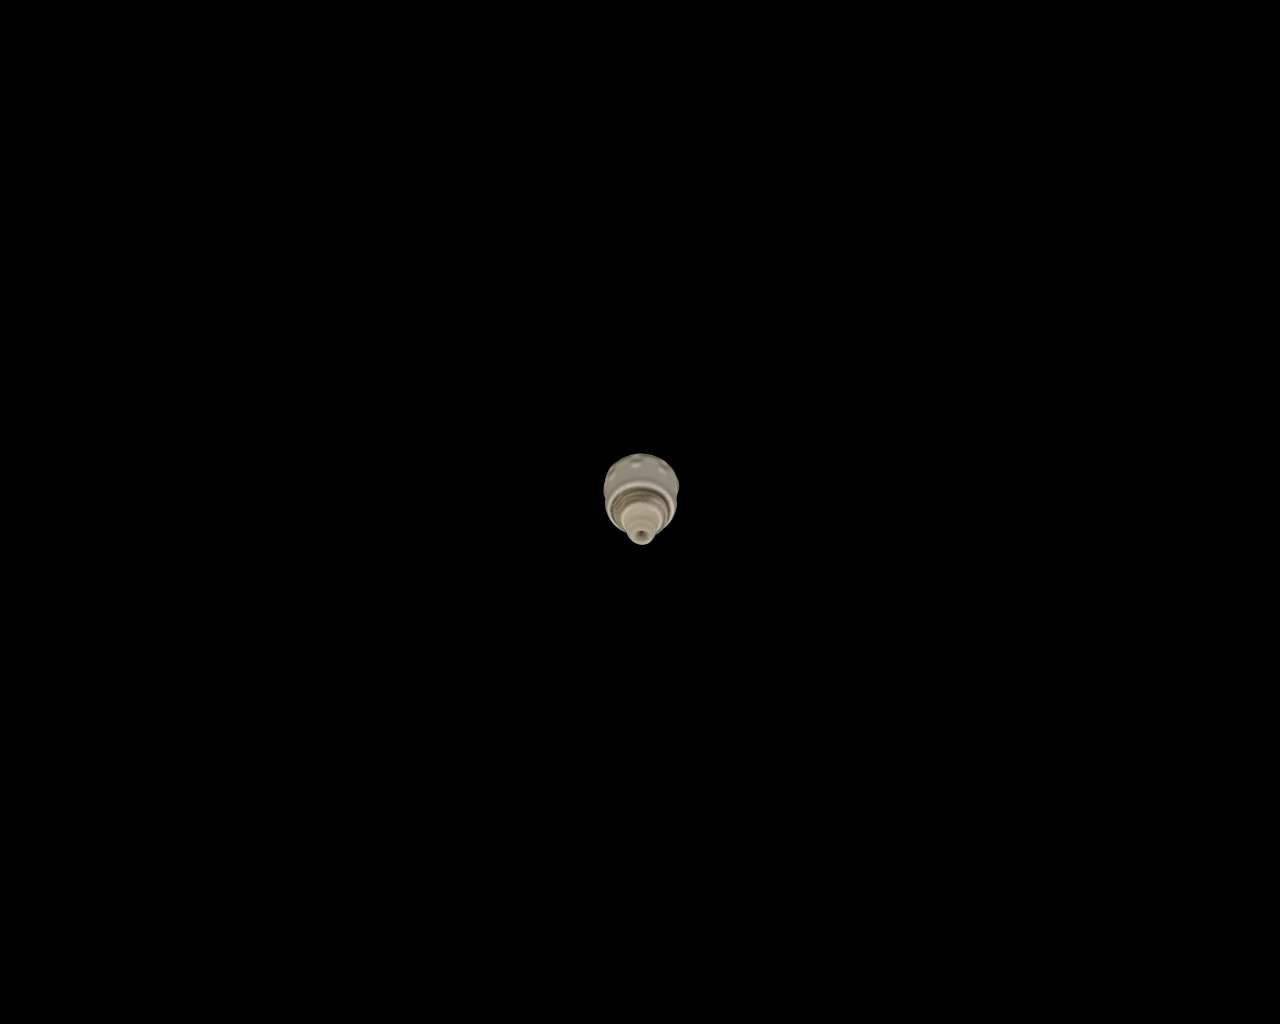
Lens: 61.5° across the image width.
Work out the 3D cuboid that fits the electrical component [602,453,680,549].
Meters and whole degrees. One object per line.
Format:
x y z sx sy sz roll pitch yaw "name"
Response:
0.001 -0.003 0.650 0.048 0.048 0.062 0 34 0 "electrical component"
